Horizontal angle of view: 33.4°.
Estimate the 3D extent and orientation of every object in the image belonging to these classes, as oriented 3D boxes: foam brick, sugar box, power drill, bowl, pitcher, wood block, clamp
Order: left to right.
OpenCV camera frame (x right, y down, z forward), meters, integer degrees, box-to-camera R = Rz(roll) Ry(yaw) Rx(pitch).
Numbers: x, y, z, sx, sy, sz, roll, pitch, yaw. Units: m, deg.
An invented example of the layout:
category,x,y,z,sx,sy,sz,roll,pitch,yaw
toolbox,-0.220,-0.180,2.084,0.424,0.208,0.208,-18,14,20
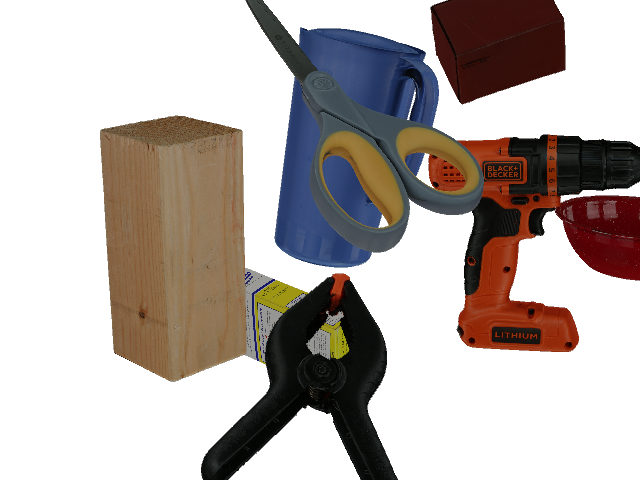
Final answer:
category,x,y,z,sx,sy,sz,roll,pitch,yaw
wood block,-0.127,0.004,0.932,0.091,0.206,0.090,18,25,41
sugar box,-0.039,0.095,1.159,0.176,0.093,0.048,22,38,35
clamp,-0.010,0.095,0.675,0.120,0.171,0.039,7,-42,-8
pitcher,0.031,-0.096,1.125,0.145,0.243,0.149,9,16,-4
foam brick,0.121,-0.138,0.728,0.078,0.051,0.053,-18,-35,0
power drill,0.188,0.001,0.931,0.185,0.188,0.057,1,13,16
bowl,0.315,0.000,1.068,0.162,0.055,0.162,1,17,-1

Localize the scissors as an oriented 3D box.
category,x,y,z,sx,sy,sz,roll,pitch,yaw
scissors,0.021,-0.073,0.560,0.096,0.202,0.016,-3,-41,-15
